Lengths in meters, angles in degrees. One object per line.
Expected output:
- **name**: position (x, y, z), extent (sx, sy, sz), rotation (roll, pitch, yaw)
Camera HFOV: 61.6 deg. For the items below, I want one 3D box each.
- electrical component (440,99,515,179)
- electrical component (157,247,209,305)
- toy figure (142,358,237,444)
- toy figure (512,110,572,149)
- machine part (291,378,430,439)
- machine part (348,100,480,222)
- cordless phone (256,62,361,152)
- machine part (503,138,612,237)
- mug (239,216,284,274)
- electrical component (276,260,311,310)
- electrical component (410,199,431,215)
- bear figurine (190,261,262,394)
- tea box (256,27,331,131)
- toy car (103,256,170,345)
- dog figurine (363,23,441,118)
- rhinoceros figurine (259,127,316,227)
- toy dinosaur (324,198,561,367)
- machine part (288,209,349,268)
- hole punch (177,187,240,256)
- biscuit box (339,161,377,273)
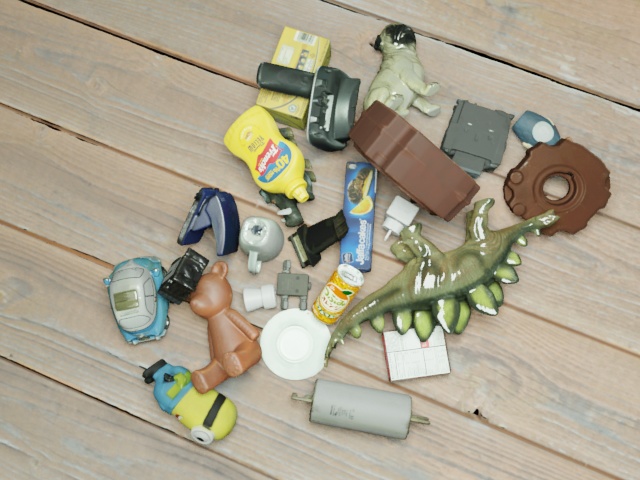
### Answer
- **electrical component**: position (0.291, -0.186, 1.013), extent (0.115, 0.058, 0.134), rotation (17, 81, 7)
- **electrical component**: position (-0.249, 0.071, 0.952), extent (0.047, 0.119, 0.075), rotation (35, 52, -20)
- **toy figure**: position (-0.228, 0.280, 0.946), extent (0.180, 0.082, 0.089), rotation (41, 87, 10)
- **toy figure**: position (0.433, -0.178, 1.008), extent (0.154, 0.058, 0.064), rotation (41, 123, 6)
- **machine part**: position (0.070, 0.292, 0.933), extent (0.243, 0.079, 0.079), rotation (10, 81, 3)
- **machine part**: position (0.150, -0.130, 0.889), extent (0.201, 0.201, 0.087), rotation (37, 104, -23)
- **cordless phone**: position (-0.028, -0.244, 0.964), extent (0.184, 0.089, 0.146), rotation (9, 88, -11)
- **machine part**: position (0.426, -0.093, 0.966), extent (0.180, 0.056, 0.179), rotation (2, 100, 13)
- **mug**: position (-0.115, 0.004, 0.972), extent (0.081, 0.107, 0.109), rotation (16, 80, 6)
- **electrical component**: position (-0.048, 0.083, 0.999), extent (0.063, 0.021, 0.094), rotation (2, 77, 2)
- **electrical component**: position (0.211, -0.099, 1.007), extent (0.078, 0.045, 0.102), rotation (11, 82, 2)
- **bear figurine**: position (-0.183, 0.145, 0.943), extent (0.120, 0.132, 0.196), rotation (-29, 87, 26)
- **tea box**: position (-0.049, -0.311, 1.040), extent (0.098, 0.068, 0.169), rotation (20, 83, 6)
- **toy car**: position (-0.335, 0.105, 0.968), extent (0.109, 0.103, 0.161), rotation (-10, 79, 2)
- **dog figurine**: position (0.126, -0.310, 1.029), extent (0.172, 0.121, 0.190), rotation (-21, 67, -6)
- **rhinoceros figurine**: position (-0.066, -0.118, 1.007), extent (0.112, 0.073, 0.190), rotation (-21, 80, -2)
- **toy dinosaur**: position (0.201, 0.068, 0.934), extent (0.472, 0.105, 0.198), rotation (-24, 71, 5)
- **machine part**: position (-0.002, -0.003, 0.971), extent (0.139, 0.039, 0.084), rotation (-34, 72, 42)
- **hole punch**: position (-0.186, -0.032, 0.973), extent (0.092, 0.142, 0.115), rotation (22, 96, 7)
- **biscuit box**: position (0.072, -0.041, 0.995), extent (0.059, 0.062, 0.202), rotation (3, 81, 4)
